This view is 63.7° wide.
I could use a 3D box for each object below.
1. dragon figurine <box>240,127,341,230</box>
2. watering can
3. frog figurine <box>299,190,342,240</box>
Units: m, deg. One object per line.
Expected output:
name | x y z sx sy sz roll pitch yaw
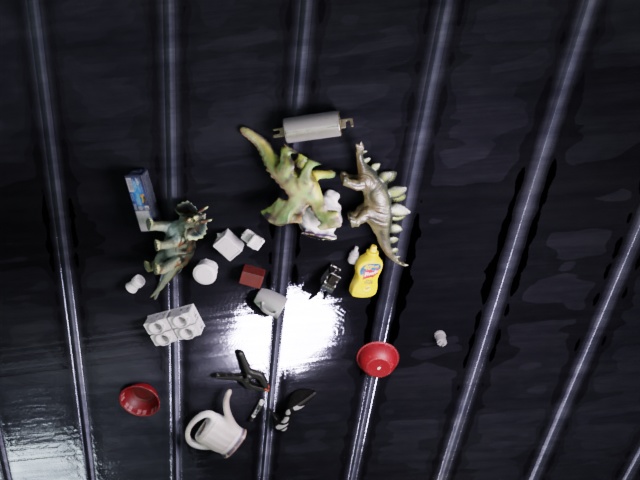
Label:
dragon figurine | -0.105 -0.159 1.575 0.411 0.241 0.122 27 8 8
watering can | -0.390 0.747 2.063 0.223 0.343 0.106 37 22 -16
frog figurine | 0.005 -0.084 1.662 0.137 0.161 0.121 9 -10 7
